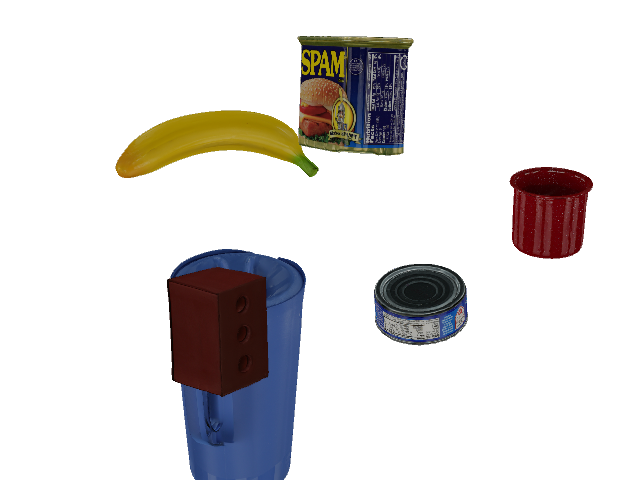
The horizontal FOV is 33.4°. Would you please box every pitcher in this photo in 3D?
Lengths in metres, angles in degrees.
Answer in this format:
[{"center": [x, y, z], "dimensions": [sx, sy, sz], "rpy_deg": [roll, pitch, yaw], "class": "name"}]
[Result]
[{"center": [-0.088, 0.143, 1.087], "dimensions": [0.149, 0.243, 0.145], "rpy_deg": [-11, 28, -24], "class": "pitcher"}]

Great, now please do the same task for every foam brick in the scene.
[{"center": [-0.073, 0.063, 0.766], "dimensions": [0.051, 0.078, 0.052], "rpy_deg": [9, 17, 39], "class": "foam brick"}]

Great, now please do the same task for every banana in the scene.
[{"center": [-0.098, -0.091, 0.992], "dimensions": [0.197, 0.070, 0.037], "rpy_deg": [-3, -42, -25], "class": "banana"}]

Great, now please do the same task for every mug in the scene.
[{"center": [0.273, -0.035, 1.241], "dimensions": [0.093, 0.081, 0.117], "rpy_deg": [21, 33, 40], "class": "mug"}]

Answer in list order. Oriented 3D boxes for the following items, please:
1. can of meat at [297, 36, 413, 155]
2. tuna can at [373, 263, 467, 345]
[{"center": [0.023, -0.110, 0.799], "dimensions": [0.057, 0.084, 0.102], "rpy_deg": [-3, 12, -28], "class": "can of meat"}, {"center": [0.092, 0.057, 0.978], "dimensions": [0.086, 0.034, 0.086], "rpy_deg": [-5, 31, 3], "class": "tuna can"}]
